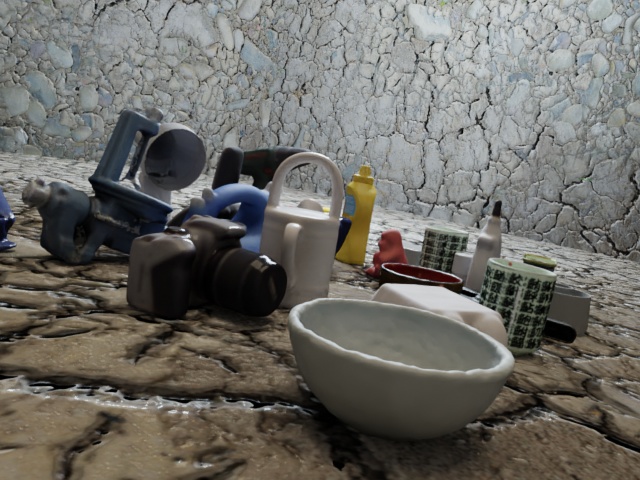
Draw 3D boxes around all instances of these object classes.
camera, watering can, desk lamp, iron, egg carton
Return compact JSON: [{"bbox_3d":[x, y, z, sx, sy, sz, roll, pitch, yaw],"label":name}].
[{"bbox_3d":[-0.114,0.031,0.632,0.136,0.101,0.144,14,9,30],"label":"camera"},{"bbox_3d":[-0.026,-0.018,0.747,0.101,0.194,0.172,7,8,-17],"label":"watering can"},{"bbox_3d":[-0.317,-0.125,1.089,0.118,0.213,0.202,3,10,-42],"label":"desk lamp"},{"bbox_3d":[-0.132,-0.017,0.803,0.118,0.141,0.259,13,8,23],"label":"iron"},{"bbox_3d":[0.118,0.092,0.593,0.107,0.069,0.150,6,9,-27],"label":"egg carton"}]

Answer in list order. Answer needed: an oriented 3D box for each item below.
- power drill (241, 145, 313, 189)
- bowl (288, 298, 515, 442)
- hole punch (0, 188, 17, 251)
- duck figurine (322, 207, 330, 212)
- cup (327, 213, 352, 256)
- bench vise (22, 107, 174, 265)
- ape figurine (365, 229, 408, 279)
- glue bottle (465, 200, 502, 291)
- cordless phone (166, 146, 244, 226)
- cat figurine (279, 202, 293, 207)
[{"bbox_3d":[-0.123,-0.132,1.407,0.228,0.208,0.076,14,9,31],"label":"power drill"},{"bbox_3d":[0.054,0.101,0.428,0.167,0.075,0.167,10,8,-1],"label":"bowl"},{"bbox_3d":[-0.454,-0.037,0.733,0.100,0.091,0.109,16,10,40],"label":"hole punch"},{"bbox_3d":[0.002,-0.033,1.297,0.104,0.086,0.077,9,8,-4],"label":"duck figurine"},{"bbox_3d":[0.009,0.004,1.008,0.092,0.095,0.117,7,8,-20],"label":"cup"},{"bbox_3d":[-0.277,-0.078,0.773,0.121,0.220,0.208,13,8,21],"label":"bench vise"},{"bbox_3d":[0.120,0.025,1.002,0.076,0.092,0.078,12,8,18],"label":"ape figurine"},{"bbox_3d":[0.269,0.020,0.920,0.037,0.173,0.078,14,9,28],"label":"glue bottle"},{"bbox_3d":[-0.195,-0.079,1.017,0.094,0.185,0.148,13,8,23],"label":"cordless phone"},{"bbox_3d":[-0.097,-0.048,1.163,0.067,0.118,0.128,15,10,36],"label":"cat figurine"}]
